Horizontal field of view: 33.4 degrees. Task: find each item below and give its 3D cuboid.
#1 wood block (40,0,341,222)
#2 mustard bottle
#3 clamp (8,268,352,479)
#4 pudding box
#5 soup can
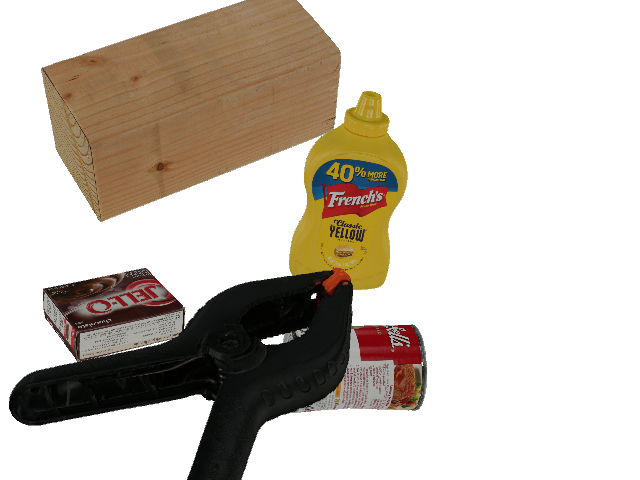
[{"bbox_3d":[-0.096,-0.107,0.824,0.205,0.090,0.091,-23,-33,-21],"label":"wood block"},{"bbox_3d":[0.031,-0.048,1.000,0.096,0.192,0.058,9,28,-3],"label":"mustard bottle"},{"bbox_3d":[-0.038,0.066,0.480,0.171,0.039,0.120,-27,50,-31],"label":"clamp"},{"bbox_3d":[-0.200,0.070,1.034,0.113,0.039,0.090,-14,31,-30],"label":"pudding box"},{"bbox_3d":[0.025,0.101,0.837,0.102,0.068,0.068,0,0,-12],"label":"soup can"}]
